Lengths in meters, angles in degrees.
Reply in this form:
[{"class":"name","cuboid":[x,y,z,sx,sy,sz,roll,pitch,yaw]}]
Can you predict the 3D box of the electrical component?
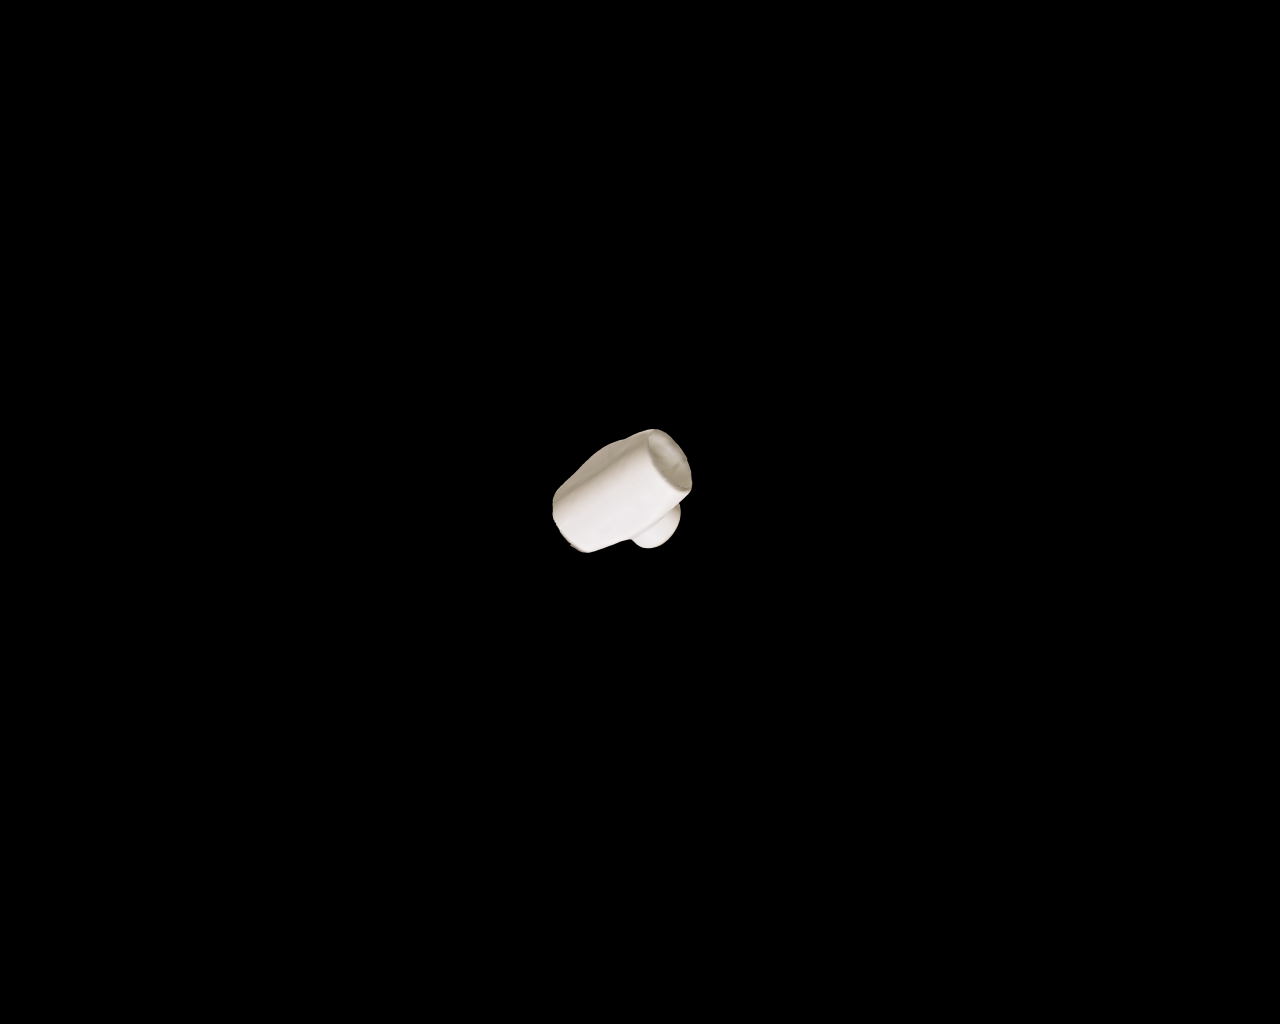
[{"class":"electrical component","cuboid":[0.001,-0.003,0.650,0.077,0.044,0.079,-32,-54,27]}]
